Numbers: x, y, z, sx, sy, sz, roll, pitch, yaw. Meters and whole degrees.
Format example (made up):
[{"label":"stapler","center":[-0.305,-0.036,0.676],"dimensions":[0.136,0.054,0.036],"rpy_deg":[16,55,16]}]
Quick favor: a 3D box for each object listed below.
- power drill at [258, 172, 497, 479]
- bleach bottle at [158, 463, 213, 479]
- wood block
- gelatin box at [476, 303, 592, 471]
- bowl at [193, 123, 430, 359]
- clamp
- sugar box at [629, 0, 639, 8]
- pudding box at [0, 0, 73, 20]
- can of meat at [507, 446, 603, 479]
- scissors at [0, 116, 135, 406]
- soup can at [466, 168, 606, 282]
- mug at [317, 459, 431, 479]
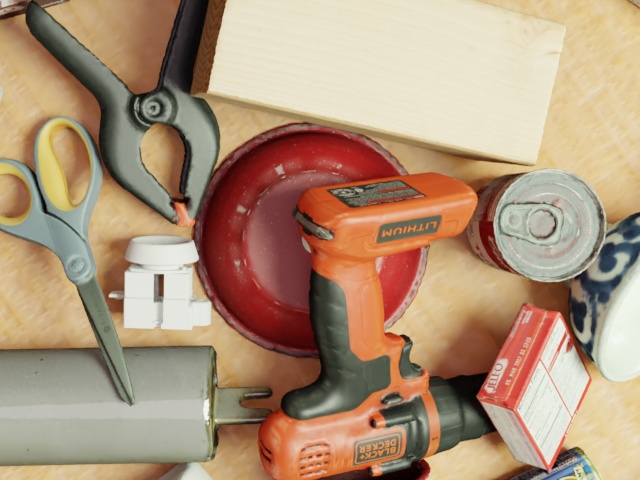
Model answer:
[{"label":"power drill","center":[0.051,0.056,0.663],"dimensions":[0.184,0.057,0.188],"rpy_deg":[-9,112,-26]},{"label":"bleach bottle","center":[-0.042,0.271,0.706],"dimensions":[0.102,0.068,0.251],"rpy_deg":[-38,95,5]},{"label":"wood block","center":[0.033,-0.112,0.664],"dimensions":[0.206,0.090,0.091],"rpy_deg":[11,94,-14]},{"label":"gelatin box","center":[0.139,0.095,0.688],"dimensions":[0.030,0.089,0.073],"rpy_deg":[12,61,38]},{"label":"bowl","center":[-0.005,0.001,0.703],"dimensions":[0.162,0.055,0.162],"rpy_deg":[0,91,-2]},{"label":"clamp","center":[-0.121,-0.090,0.694],"dimensions":[0.120,0.039,0.171],"rpy_deg":[-7,98,-6]},{"label":"sugar box","center":[0.194,-0.228,0.708],"dimensions":[0.176,0.048,0.093],"rpy_deg":[32,94,-4]},{"label":"pudding box","center":[-0.187,-0.200,0.699],"dimensions":[0.113,0.039,0.090],"rpy_deg":[-15,91,-2]},{"label":"can of meat","center":[0.158,0.200,0.713],"dimensions":[0.084,0.057,0.102],"rpy_deg":[-25,93,-4]},{"label":"scissors","center":[-0.173,0.016,0.686],"dimensions":[0.096,0.016,0.202],"rpy_deg":[-12,71,9]},{"label":"soup can","center":[0.134,-0.010,0.683],"dimensions":[0.068,0.102,0.068],"rpy_deg":[0,92,-3]},{"label":"mug","center":[0.023,0.190,0.682],"dimensions":[0.093,0.117,0.081],"rpy_deg":[-1,97,24]}]
